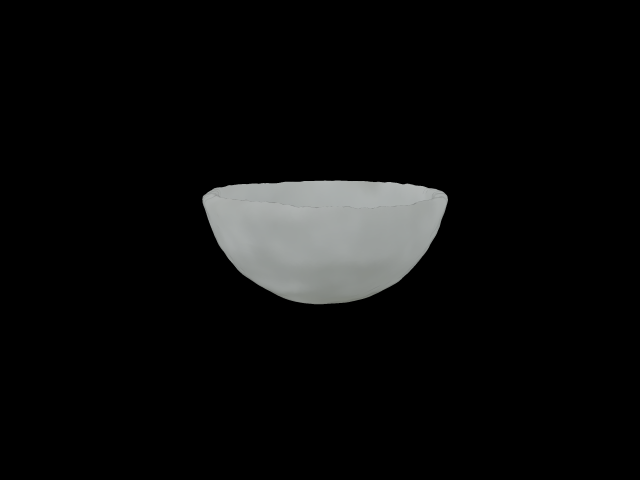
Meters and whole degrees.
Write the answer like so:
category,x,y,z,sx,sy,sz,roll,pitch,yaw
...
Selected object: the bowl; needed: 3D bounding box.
category,x,y,z,sx,sy,sz,roll,pitch,yaw
bowl,0.004,0.001,0.400,0.167,0.075,0.167,0,11,0
